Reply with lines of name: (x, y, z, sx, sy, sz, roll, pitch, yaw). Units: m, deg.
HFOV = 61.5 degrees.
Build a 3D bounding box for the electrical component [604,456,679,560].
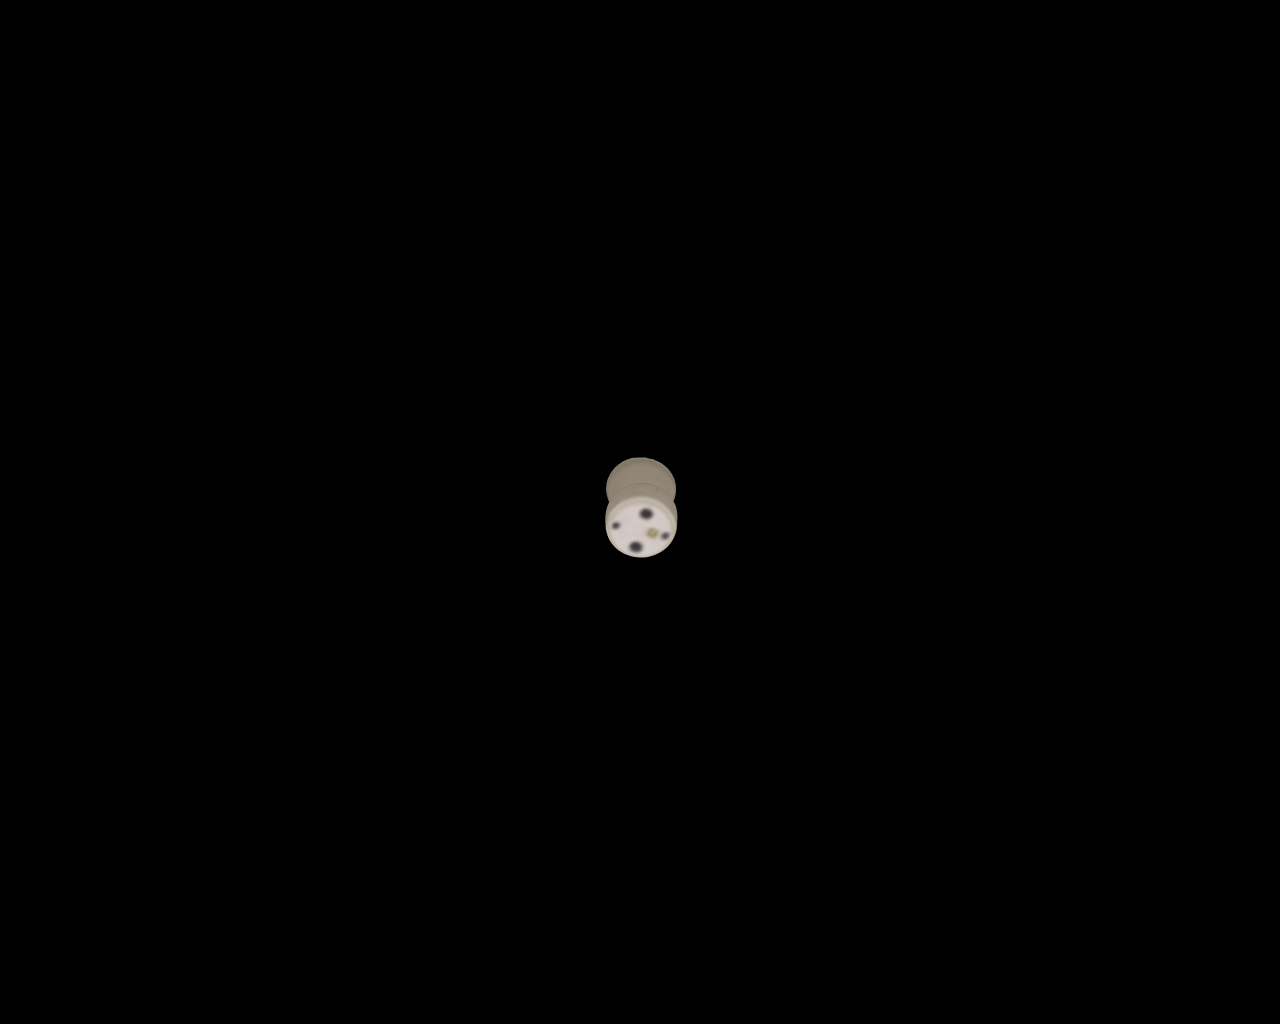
electrical component: (0.001, -0.003, 0.650, 0.045, 0.044, 0.055, 0, 29, 0)
